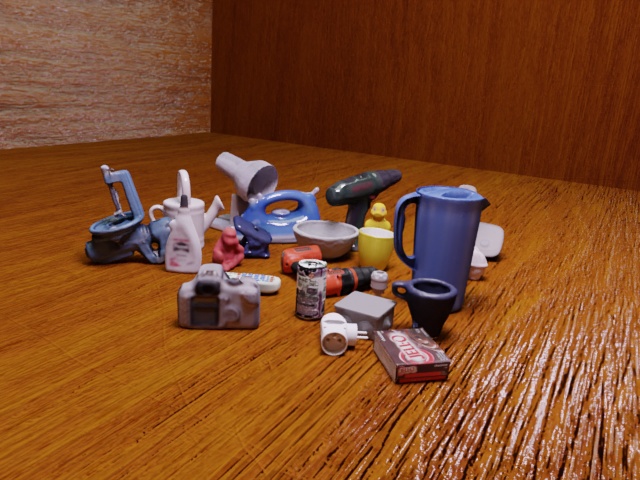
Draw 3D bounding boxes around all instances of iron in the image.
[{"bbox_3d":[-0.112,-0.071,1.540,0.259,0.141,0.118,-3,18,-24],"label":"iron"}]

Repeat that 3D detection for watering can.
[{"bbox_3d":[-0.327,-0.077,1.410,0.173,0.194,0.100,-10,22,-41],"label":"watering can"}]

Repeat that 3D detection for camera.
[{"bbox_3d":[-0.180,0.090,1.040,0.143,0.101,0.136,2,16,-7],"label":"camera"}]

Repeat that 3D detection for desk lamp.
[{"bbox_3d":[-0.221,-0.128,1.577,0.202,0.213,0.118,15,20,33],"label":"desk lamp"}]

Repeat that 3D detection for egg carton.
[{"bbox_3d":[0.318,0.048,1.370,0.150,0.069,0.107,4,16,-1],"label":"egg carton"}]

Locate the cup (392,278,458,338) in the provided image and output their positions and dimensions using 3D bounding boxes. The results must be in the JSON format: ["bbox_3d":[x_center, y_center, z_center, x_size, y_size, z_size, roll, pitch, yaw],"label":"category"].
[{"bbox_3d":[0.182,0.123,1.029,0.117,0.095,0.092,10,17,19],"label":"cup"}]

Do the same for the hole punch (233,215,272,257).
[{"bbox_3d":[-0.168,-0.011,1.410,0.101,0.091,0.108,1,17,-12],"label":"hole punch"}]

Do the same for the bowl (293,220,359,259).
[{"bbox_3d":[0.013,0.005,1.430,0.167,0.075,0.167,4,16,-1],"label":"bowl"}]

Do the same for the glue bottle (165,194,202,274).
[{"bbox_3d":[-0.296,-0.014,1.239,0.078,0.173,0.037,3,16,-3],"label":"glue bottle"}]

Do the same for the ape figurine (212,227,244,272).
[{"bbox_3d":[-0.209,0.017,1.303,0.078,0.092,0.076,-4,18,-25],"label":"ape figurine"}]

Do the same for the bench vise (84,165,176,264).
[{"bbox_3d":[-0.416,-0.059,1.280,0.208,0.220,0.121,-8,20,-36],"label":"bench vise"}]

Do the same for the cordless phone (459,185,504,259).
[{"bbox_3d":[0.415,-0.048,1.517,0.147,0.185,0.094,9,17,15],"label":"cordless phone"}]

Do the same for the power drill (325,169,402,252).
[{"bbox_3d":[0.116,-0.082,1.515,0.230,0.208,0.075,-7,20,-34],"label":"power drill"}]

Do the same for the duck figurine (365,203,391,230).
[{"bbox_3d":[0.174,-0.069,1.705,0.077,0.086,0.105,7,16,10],"label":"duck figurine"}]
